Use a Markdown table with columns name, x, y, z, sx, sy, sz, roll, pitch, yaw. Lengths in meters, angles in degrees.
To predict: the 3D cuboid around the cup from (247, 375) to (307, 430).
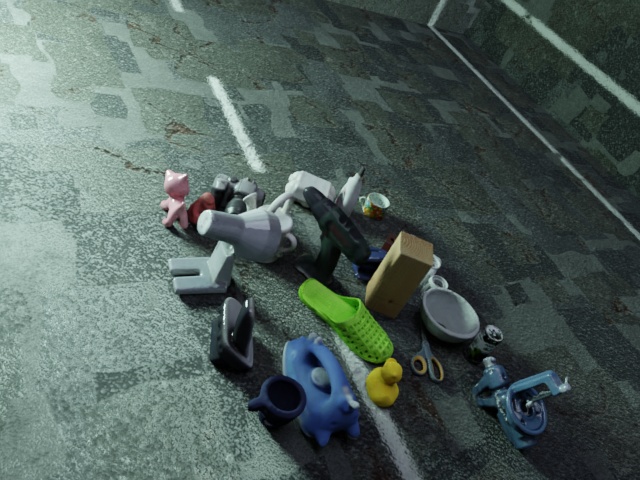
| name | x | y | z | sx | sy | sz | roll | pitch | yaw |
| --- | --- | --- | --- | --- | --- | --- | --- | --- | --- |
| cup | -0.093 | 0.324 | 1.098 | 0.118 | 0.095 | 0.091 | -4 | 48 | -35 |

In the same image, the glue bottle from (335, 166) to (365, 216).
| name | x | y | z | sx | sy | sz | roll | pitch | yaw |
| --- | --- | --- | --- | --- | --- | --- | --- | --- | --- |
| glue bottle | 0.094 | -0.148 | 1.687 | 0.037 | 0.173 | 0.078 | 9 | 42 | -23 |

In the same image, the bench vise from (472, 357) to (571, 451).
| name | x | y | z | sx | sy | sz | roll | pitch | yaw |
| --- | --- | --- | --- | --- | --- | --- | --- | --- | --- |
| bench vise | 0.451 | 0.347 | 1.303 | 0.207 | 0.219 | 0.122 | 43 | 40 | 19 |

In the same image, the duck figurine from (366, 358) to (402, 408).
| name | x | y | z | sx | sy | sz | roll | pitch | yaw |
| --- | --- | --- | --- | --- | --- | --- | --- | --- | --- |
| duck figurine | 0.151 | 0.311 | 1.270 | 0.077 | 0.086 | 0.104 | 22 | 38 | -8 |

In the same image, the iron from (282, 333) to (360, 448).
| name | x | y | z | sx | sy | sz | roll | pitch | yaw |
| --- | --- | --- | --- | --- | --- | --- | --- | --- | --- |
| iron | 0.001 | 0.278 | 1.171 | 0.119 | 0.141 | 0.257 | -3 | 48 | -34 |

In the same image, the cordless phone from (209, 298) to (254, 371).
| name | x | y | z | sx | sy | sz | roll | pitch | yaw |
| --- | --- | --- | --- | --- | --- | --- | --- | --- | --- |
| cordless phone | -0.159 | 0.163 | 1.169 | 0.094 | 0.185 | 0.147 | 10 | 41 | -22 |

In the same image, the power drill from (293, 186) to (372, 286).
| name | x | y | z | sx | sy | sz | roll | pitch | yaw |
| --- | --- | --- | --- | --- | --- | --- | --- | --- | --- |
| power drill | 0.013 | 0.005 | 1.434 | 0.229 | 0.208 | 0.076 | 40 | 39 | 15 |

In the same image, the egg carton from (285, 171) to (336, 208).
| name | x | y | z | sx | sy | sz | roll | pitch | yaw |
| --- | --- | --- | --- | --- | --- | --- | --- | --- | --- |
| egg carton | -0.028 | -0.141 | 1.688 | 0.150 | 0.069 | 0.107 | 22 | 38 | -8 |

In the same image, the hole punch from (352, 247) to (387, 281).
| name | x | y | z | sx | sy | sz | roll | pitch | yaw |
| --- | --- | --- | --- | --- | --- | --- | --- | --- | --- |
| hole punch | 0.142 | 0.051 | 1.556 | 0.109 | 0.091 | 0.101 | 7 | 42 | -25 |

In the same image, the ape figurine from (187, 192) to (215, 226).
| name | x | y | z | sx | sy | sz | roll | pitch | yaw |
| --- | --- | --- | --- | --- | --- | --- | --- | --- | --- |
| ape figurine | -0.291 | -0.079 | 1.439 | 0.076 | 0.092 | 0.078 | 43 | 40 | 19 |

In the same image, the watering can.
| name | x | y | z | sx | sy | sz | roll | pitch | yaw |
| --- | --- | --- | --- | --- | --- | --- | --- | --- | --- |
| watering can | -0.124 | -0.046 | 1.420 | 0.173 | 0.194 | 0.101 | 27 | 38 | -1 |

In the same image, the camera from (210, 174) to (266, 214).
| name | x | y | z | sx | sy | sz | roll | pitch | yaw |
| --- | --- | --- | --- | --- | --- | --- | --- | --- | --- |
| camera | -0.221 | -0.101 | 1.500 | 0.143 | 0.100 | 0.137 | 20 | 38 | -10 |

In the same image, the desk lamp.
| name | x | y | z | sx | sy | sz | roll | pitch | yaw |
| --- | --- | --- | --- | --- | --- | --- | --- | --- | --- |
| desk lamp | -0.211 | 0.019 | 1.277 | 0.204 | 0.213 | 0.117 | -1 | 46 | -32 |

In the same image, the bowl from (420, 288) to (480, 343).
| name | x | y | z | sx | sy | sz | roll | pitch | yaw |
| --- | --- | --- | --- | --- | --- | --- | --- | --- | --- |
| bowl | 0.327 | 0.210 | 1.502 | 0.168 | 0.074 | 0.167 | 17 | 39 | -14 |

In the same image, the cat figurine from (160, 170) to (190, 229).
| name | x | y | z | sx | sy | sz | roll | pitch | yaw |
| --- | --- | --- | --- | --- | --- | --- | --- | --- | --- |
| cat figurine | -0.352 | -0.111 | 1.417 | 0.067 | 0.117 | 0.127 | 3 | 44 | -29 |
